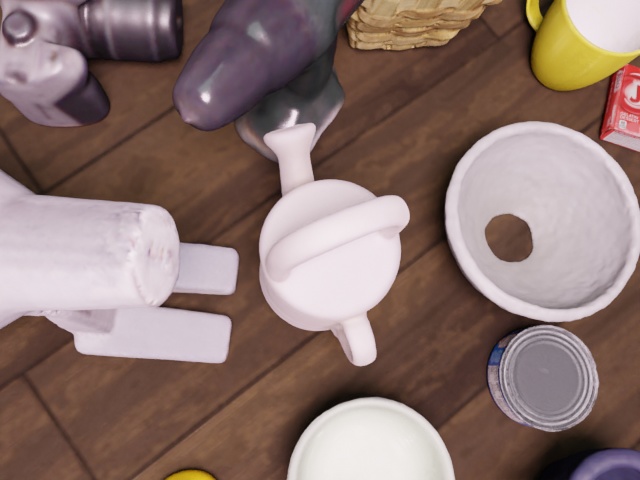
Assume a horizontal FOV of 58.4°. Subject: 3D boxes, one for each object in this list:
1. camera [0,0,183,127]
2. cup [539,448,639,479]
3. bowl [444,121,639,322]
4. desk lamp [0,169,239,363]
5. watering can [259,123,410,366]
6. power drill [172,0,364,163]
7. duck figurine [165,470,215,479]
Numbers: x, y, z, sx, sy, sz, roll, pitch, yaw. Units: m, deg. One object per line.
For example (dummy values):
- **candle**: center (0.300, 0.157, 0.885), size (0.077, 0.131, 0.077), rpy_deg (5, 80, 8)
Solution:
- **camera**: center (-0.188, -0.177, 0.477), size (0.137, 0.100, 0.143), rpy_deg (2, 77, -6)
- **cup**: center (0.196, 0.202, 0.438), size (0.118, 0.095, 0.092), rpy_deg (1, 77, -6)
- **bowl**: center (0.179, -0.011, 0.493), size (0.167, 0.074, 0.167), rpy_deg (1, 77, -6)
- **desk lamp**: center (-0.163, 0.019, 0.378), size (0.203, 0.213, 0.118), rpy_deg (5, 77, -5)
- **watering can**: center (0.002, 0.002, 0.410), size (0.101, 0.194, 0.173), rpy_deg (-40, 84, -13)
- **power drill**: center (-0.020, -0.138, 0.431), size (0.075, 0.208, 0.230), rpy_deg (32, 76, 2)
- **duck figurine**: center (-0.094, 0.224, 0.406), size (0.077, 0.086, 0.104), rpy_deg (-10, 79, -8)
